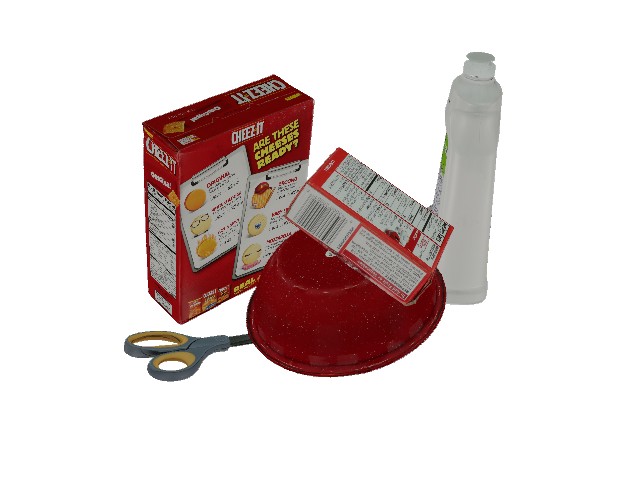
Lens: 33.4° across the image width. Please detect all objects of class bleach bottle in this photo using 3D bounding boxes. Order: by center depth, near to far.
[{"bbox_3d":[0.149,-0.065,1.089,0.068,0.251,0.102,3,30,-1],"label":"bleach bottle"}]

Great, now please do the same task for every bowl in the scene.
[{"bbox_3d":[0.015,0.030,0.833,0.162,0.055,0.162,-8,38,6],"label":"bowl"}]

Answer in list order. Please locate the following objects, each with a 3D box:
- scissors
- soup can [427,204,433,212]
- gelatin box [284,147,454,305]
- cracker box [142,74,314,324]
[{"bbox_3d":[-0.114,0.124,1.178,0.201,0.016,0.096,2,26,-18],"label":"scissors"},{"bbox_3d":[0.161,0.012,1.326,0.068,0.102,0.068,-4,35,2],"label":"soup can"},{"bbox_3d":[0.030,-0.009,0.620,0.089,0.030,0.073,36,26,0],"label":"gelatin box"},{"bbox_3d":[-0.095,-0.042,1.073,0.163,0.214,0.072,-26,48,-34],"label":"cracker box"}]
